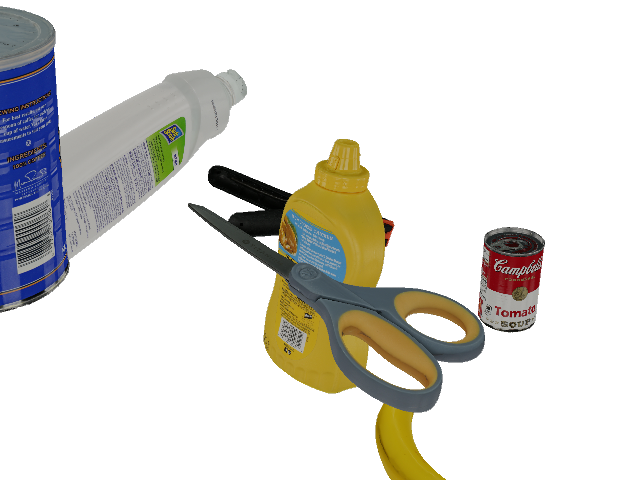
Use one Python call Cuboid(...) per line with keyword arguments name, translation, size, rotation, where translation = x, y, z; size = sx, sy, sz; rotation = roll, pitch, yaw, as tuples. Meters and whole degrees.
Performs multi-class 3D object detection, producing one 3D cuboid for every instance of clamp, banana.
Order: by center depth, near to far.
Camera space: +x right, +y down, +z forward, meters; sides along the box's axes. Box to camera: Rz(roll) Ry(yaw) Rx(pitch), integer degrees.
Cuboid(name="banana", translation=(0.089, 0.208, 1.061), size=(0.069, 0.037, 0.198), rotation=(10, 23, -21))
Cuboid(name="clamp", translation=(-0.019, -0.023, 1.150), size=(0.209, 0.036, 0.164), rotation=(14, 20, -11))

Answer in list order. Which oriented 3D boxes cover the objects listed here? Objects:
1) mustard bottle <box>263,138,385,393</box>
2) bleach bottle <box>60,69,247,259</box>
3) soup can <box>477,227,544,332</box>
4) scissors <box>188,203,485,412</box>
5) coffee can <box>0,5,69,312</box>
Cuboid(name="mustard bottle", translation=(0.006, 0.015, 0.825), size=(0.058, 0.192, 0.096), rotation=(-10, 29, -37))
Cuboid(name="bleach bottle", translation=(-0.165, -0.070, 0.918), size=(0.250, 0.102, 0.068), rotation=(-37, 61, -26))
Cuboid(name="soup can", translation=(0.217, 0.045, 1.219), size=(0.068, 0.102, 0.068), rotation=(0, 27, 0))
Cuboid(name="scissors", translation=(0.012, 0.023, 0.603), size=(0.096, 0.016, 0.202), rotation=(-14, 41, -30))
Cuboid(name="coffee can", translation=(-0.191, -0.045, 0.574), size=(0.103, 0.140, 0.103), rotation=(2, 28, -1))
